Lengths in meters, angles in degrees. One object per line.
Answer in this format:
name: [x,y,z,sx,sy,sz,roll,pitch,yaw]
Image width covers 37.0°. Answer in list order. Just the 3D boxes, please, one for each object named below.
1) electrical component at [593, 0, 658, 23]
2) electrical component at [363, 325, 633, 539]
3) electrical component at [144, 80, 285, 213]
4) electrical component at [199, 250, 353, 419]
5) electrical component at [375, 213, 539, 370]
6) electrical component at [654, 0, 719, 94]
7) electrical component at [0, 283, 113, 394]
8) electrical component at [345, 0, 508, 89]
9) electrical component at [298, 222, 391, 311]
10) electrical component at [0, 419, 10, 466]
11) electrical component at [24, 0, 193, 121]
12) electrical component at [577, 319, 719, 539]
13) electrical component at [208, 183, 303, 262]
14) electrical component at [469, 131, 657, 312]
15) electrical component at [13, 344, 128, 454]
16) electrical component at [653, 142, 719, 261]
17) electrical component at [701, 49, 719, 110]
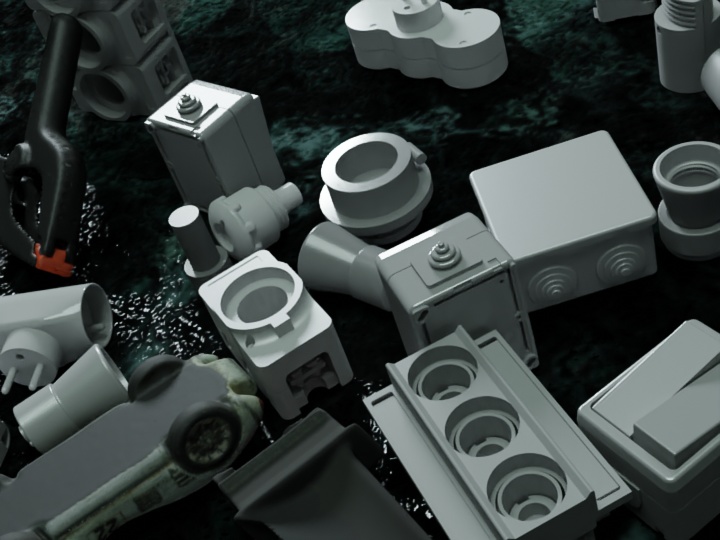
electrical component: [0.196,-0.224,0.808,0.081,0.063,0.042,-8,43,14]
electrical component: [0.064,0.093,0.519,0.079,0.063,0.121,-27,42,-8]
electrical component: [-0.100,-0.090,0.756,0.062,0.096,0.061,20,54,37]
electrical component: [-0.052,0.034,0.634,0.050,0.055,0.089,-32,42,-13]
electrical component: [0.050,0.016,0.582,0.062,0.096,0.061,-26,40,-7]
electrical component: [0.220,-0.164,0.721,0.043,0.081,0.043,-11,42,10]
electrical component: [-0.207,0.048,0.689,0.077,0.044,0.079,-8,42,13]
electrical component: [0.046,-0.191,0.824,0.138,0.073,0.052,20,55,37]
electrical component: [0.000,0.000,0.662,0.065,0.044,0.044,21,55,31]
electrical component: [-0.257,0.116,0.610,0.057,0.078,0.113,-3,44,14]
electrical component: [-0.213,-0.201,0.879,0.089,0.150,0.061,8,47,28]
electrical component: [0.159,0.069,0.508,0.096,0.061,0.062,-35,43,-16]
electrical component: [-0.068,-0.037,0.727,0.062,0.048,0.048,-34,43,-25]
electrical component: [0.121,-0.028,0.637,0.100,0.048,0.099,-18,41,3]
electrical component: [-0.173,0.080,0.644,0.065,0.044,0.044,-34,43,-8]
electrical component: [0.193,-0.039,0.616,0.045,0.055,0.045,-11,42,10]
electrical component: [0.250,-0.105,0.674,0.043,0.043,0.081,-17,41,4]
